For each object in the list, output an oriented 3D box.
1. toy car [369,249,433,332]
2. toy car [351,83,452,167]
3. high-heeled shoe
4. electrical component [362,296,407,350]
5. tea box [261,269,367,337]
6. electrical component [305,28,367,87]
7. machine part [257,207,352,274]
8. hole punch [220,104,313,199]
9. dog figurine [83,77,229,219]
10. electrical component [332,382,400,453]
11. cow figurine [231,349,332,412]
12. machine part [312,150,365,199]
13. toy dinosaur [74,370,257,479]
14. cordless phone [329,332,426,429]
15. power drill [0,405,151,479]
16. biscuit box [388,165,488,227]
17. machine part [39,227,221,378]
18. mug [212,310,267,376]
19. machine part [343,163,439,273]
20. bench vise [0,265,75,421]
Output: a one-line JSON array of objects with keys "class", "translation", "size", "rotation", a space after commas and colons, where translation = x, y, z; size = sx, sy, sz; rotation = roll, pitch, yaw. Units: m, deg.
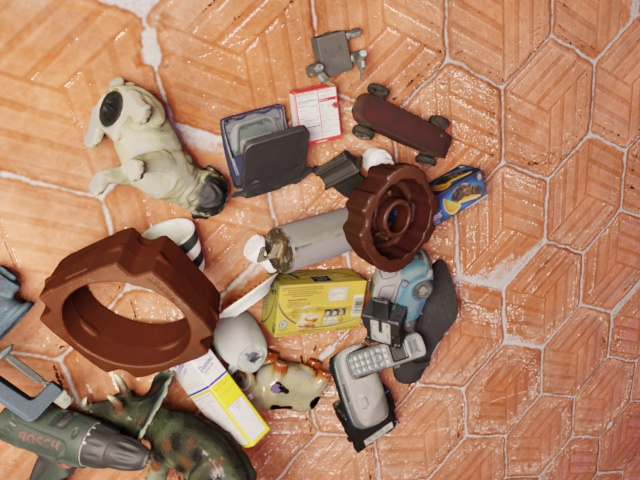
[{"class": "toy car", "translation": [0.144, 0.091, 1.008], "size": [0.103, 0.109, 0.161], "rotation": [14, 118, -7]}, {"class": "toy car", "translation": [0.141, -0.193, 0.921], "size": [0.202, 0.053, 0.089], "rotation": [17, 89, -28]}, {"class": "high-heeled shoe", "translation": [0.206, 0.169, 1.096], "size": [0.086, 0.145, 0.248], "rotation": [19, 70, -9]}, {"class": "electrical component", "translation": [0.114, 0.137, 0.959], "size": [0.048, 0.075, 0.119], "rotation": [-54, 143, -45]}, {"class": "tea box", "translation": [-0.011, 0.107, 0.941], "size": [0.169, 0.068, 0.098], "rotation": [1, 107, -27]}, {"class": "electrical component", "translation": [0.027, -0.281, 0.832], "size": [0.102, 0.045, 0.078], "rotation": [-18, 117, -22]}, {"class": "machine part", "translation": [-0.002, -0.003, 0.877], "size": [0.243, 0.079, 0.079], "rotation": [-19, 117, -39]}, {"class": "hole punch", "translation": [-0.086, -0.135, 0.812], "size": [0.142, 0.092, 0.115], "rotation": [-24, 145, -27]}, {"class": "dog figurine", "translation": [-0.212, -0.122, 0.753], "size": [0.190, 0.121, 0.172], "rotation": [9, 82, -57]}, {"class": "electrical component", "translation": [0.093, 0.344, 1.090], "size": [0.115, 0.058, 0.134], "rotation": [-28, 118, -19]}, {"class": "cow figurine", "translation": [-0.087, 0.266, 0.954], "size": [0.195, 0.086, 0.127], "rotation": [17, 93, -32]}, {"class": "machine part", "translation": [0.057, -0.097, 0.907], "size": [0.084, 0.039, 0.138], "rotation": [-30, 136, 25]}, {"class": "toy dinosaur", "translation": [-0.180, 0.337, 0.810], "size": [0.131, 0.405, 0.192], "rotation": [-41, 152, -52]}, {"class": "cordless phone", "translation": [0.119, 0.256, 1.000], "size": [0.184, 0.088, 0.146], "rotation": [-18, 78, -1]}, {"class": "power drill", "translation": [-0.365, 0.340, 0.782], "size": [0.232, 0.086, 0.207], "rotation": [21, 119, 5]}, {"class": "biscuit box", "translation": [0.213, -0.068, 0.999], "size": [0.203, 0.063, 0.059], "rotation": [-31, 118, -15]}, {"class": "machine part", "translation": [-0.256, 0.090, 0.745], "size": [0.201, 0.087, 0.201], "rotation": [-22, 124, 18]}, {"class": "mug", "translation": [-0.137, 0.177, 0.877], "size": [0.080, 0.107, 0.109], "rotation": [40, 85, -31]}, {"class": "machine part", "translation": [0.116, -0.038, 0.878], "size": [0.179, 0.056, 0.179], "rotation": [-13, 112, -35]}, {"class": "bench vise", "translation": [-0.438, 0.159, 0.693], "size": [0.240, 0.129, 0.223], "rotation": [43, 66, -15]}]
